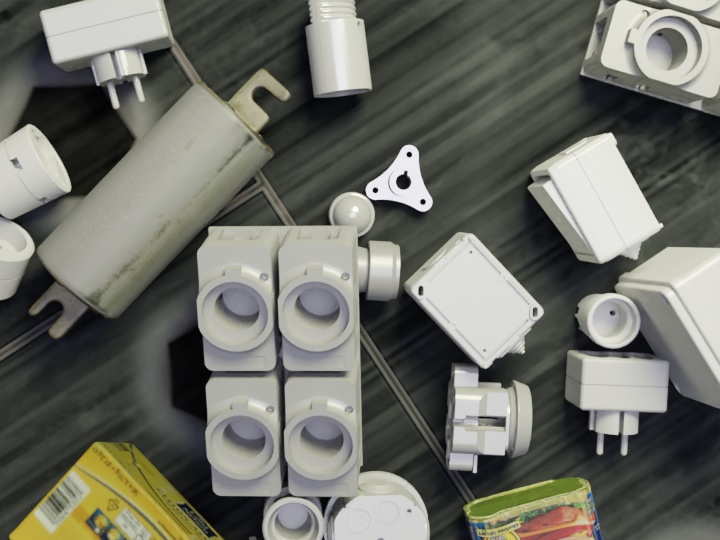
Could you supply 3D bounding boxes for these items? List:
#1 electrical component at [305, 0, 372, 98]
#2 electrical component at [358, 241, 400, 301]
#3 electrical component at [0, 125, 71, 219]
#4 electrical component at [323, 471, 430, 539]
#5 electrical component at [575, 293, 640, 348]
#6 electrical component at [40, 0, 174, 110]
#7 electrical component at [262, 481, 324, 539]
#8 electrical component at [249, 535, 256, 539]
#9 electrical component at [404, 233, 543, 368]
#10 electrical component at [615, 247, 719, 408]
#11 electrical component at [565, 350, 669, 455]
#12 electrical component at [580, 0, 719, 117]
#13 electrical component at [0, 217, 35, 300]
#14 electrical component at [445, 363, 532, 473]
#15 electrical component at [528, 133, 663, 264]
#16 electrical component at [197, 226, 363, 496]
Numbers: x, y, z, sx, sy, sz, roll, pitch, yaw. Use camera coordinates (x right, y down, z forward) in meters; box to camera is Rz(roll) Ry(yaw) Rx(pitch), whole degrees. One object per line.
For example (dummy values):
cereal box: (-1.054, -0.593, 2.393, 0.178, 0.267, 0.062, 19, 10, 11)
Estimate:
electrical component: (-0.017, -0.170, 0.786, 0.043, 0.043, 0.081, -7, 94, -4)
electrical component: (0.000, 0.000, 0.796, 0.055, 0.045, 0.045, 3, 93, -4)
electrical component: (-0.243, -0.069, 0.771, 0.047, 0.055, 0.055, -29, 95, 2)
electrical component: (0.013, 0.195, 0.805, 0.080, 0.051, 0.080, 0, 93, -4)
electrical component: (0.185, 0.037, 0.811, 0.040, 0.046, 0.040, 0, 93, -4)
electrical component: (-0.176, -0.155, 0.774, 0.083, 0.047, 0.075, -15, 94, -3)
electrical component: (-0.050, 0.183, 0.798, 0.045, 0.055, 0.045, 0, 93, -4)
electrical component: (-0.060, 0.242, 0.807, 0.064, 0.042, 0.081, -10, 94, -5)
electrical component: (0.087, 0.026, 0.796, 0.062, 0.061, 0.096, -44, 95, -1)
electrical component: (0.251, 0.041, 0.785, 0.056, 0.109, 0.108, -33, 95, -4)
electrical component: (0.193, 0.102, 0.815, 0.066, 0.047, 0.076, 2, 93, -4)
electrical component: (0.274, -0.173, 0.799, 0.186, 0.060, 0.105, 15, 92, -5)
electrical component: (-0.309, -0.018, 0.771, 0.138, 0.052, 0.073, 30, 116, -5)
electrical component: (0.096, 0.111, 0.804, 0.057, 0.058, 0.078, 3, 93, -1)
electrical component: (0.174, -0.045, 0.798, 0.061, 0.062, 0.096, -30, 95, -2)
electrical component: (-0.054, 0.066, 0.760, 0.105, 0.060, 0.186, 0, 107, 3)
